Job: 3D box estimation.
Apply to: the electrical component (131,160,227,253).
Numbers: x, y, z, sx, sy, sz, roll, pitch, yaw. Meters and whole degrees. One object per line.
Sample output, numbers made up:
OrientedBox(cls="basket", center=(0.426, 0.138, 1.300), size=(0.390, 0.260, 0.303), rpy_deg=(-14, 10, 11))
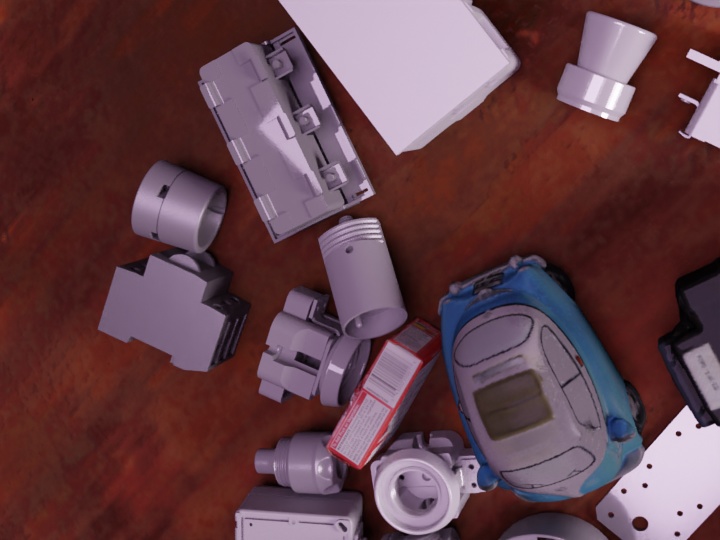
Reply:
OrientedBox(cls="electrical component", center=(-0.123, -0.042, 0.742), size=(0.047, 0.055, 0.055), rpy_deg=(21, 104, 9))

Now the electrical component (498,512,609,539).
OrientedBox(cls="electrical component", center=(0.126, 0.209, 0.698), size=(0.099, 0.064, 0.099), rpy_deg=(3, 99, 16))

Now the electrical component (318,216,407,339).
OrientedBox(cls="electrical component", center=(0.000, 0.000, 0.709), size=(0.043, 0.043, 0.081), rpy_deg=(-27, 60, 19))

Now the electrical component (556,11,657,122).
OrientedBox(cls="electrical component", center=(0.148, -0.123, 0.650), size=(0.045, 0.045, 0.055), rpy_deg=(23, 105, 12))

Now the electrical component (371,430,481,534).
OrientedBox(cls="electrical component", center=(0.042, 0.141, 0.717), size=(0.078, 0.057, 0.058), rpy_deg=(-6, 97, 18))

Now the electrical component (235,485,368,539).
OrientedBox(cls="electrical component", center=(-0.034, 0.188, 0.750), size=(0.096, 0.061, 0.061), rpy_deg=(2, 99, 9))

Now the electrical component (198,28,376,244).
OrientedBox(cls="electrical component", center=(-0.054, -0.087, 0.708), size=(0.079, 0.063, 0.121), rpy_deg=(-25, 91, 19))

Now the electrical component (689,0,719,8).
OrientedBox(cls="electrical component", center=(0.211, -0.190, 0.617), size=(0.080, 0.051, 0.080), rpy_deg=(3, 99, 17))

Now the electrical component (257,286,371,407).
OrientedBox(cls="electrical component", center=(-0.029, 0.058, 0.726), size=(0.057, 0.058, 0.078), rpy_deg=(22, 105, 16))

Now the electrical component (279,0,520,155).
OrientedBox(cls="electrical component", center=(0.019, -0.159, 0.675), size=(0.089, 0.062, 0.150), rpy_deg=(-38, 86, 19))

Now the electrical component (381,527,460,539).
OrientedBox(cls="electrical component", center=(0.044, 0.212, 0.717), size=(0.051, 0.080, 0.080), rpy_deg=(-14, 94, 13))

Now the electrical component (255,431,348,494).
OrientedBox(cls="electrical component", center=(-0.042, 0.134, 0.749), size=(0.062, 0.043, 0.043), rpy_deg=(-2, 98, 19))

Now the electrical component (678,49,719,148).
OrientedBox(cls="electrical component", center=(0.225, -0.099, 0.633), size=(0.081, 0.042, 0.063), rpy_deg=(28, 109, 12))
